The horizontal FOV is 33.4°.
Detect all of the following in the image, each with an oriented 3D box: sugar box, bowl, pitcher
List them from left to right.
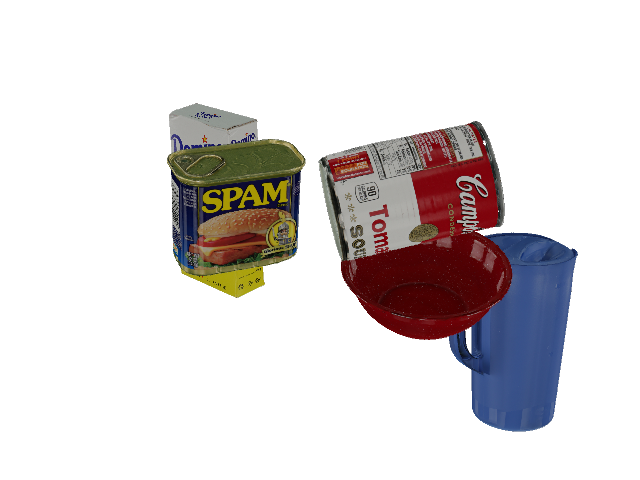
[{"bbox_3d":[-0.103,-0.040,1.059,0.093,0.176,0.048,19,33,41],"label":"sugar box"},{"bbox_3d":[0.099,0.045,1.021,0.162,0.055,0.162,0,35,0],"label":"bowl"},{"bbox_3d":[0.245,0.120,1.376,0.149,0.243,0.144,6,18,16],"label":"pitcher"}]

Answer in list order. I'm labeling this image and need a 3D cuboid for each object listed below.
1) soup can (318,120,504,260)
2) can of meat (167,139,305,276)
[{"bbox_3d":[0.055,-0.031,0.664,0.102,0.068,0.068,-13,0,-2],"label":"soup can"},{"bbox_3d":[-0.065,-0.025,0.824,0.102,0.084,0.057,-9,31,-21],"label":"can of meat"}]
